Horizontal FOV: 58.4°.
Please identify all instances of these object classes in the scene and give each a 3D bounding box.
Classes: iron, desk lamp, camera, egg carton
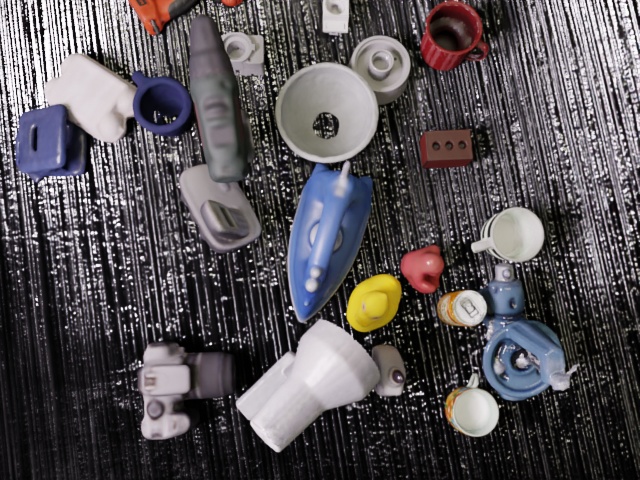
[{"bbox_3d":[0.008,0.003,0.885,0.118,0.141,0.258,15,82,0],"label":"iron"},{"bbox_3d":[-0.023,0.217,0.820,0.203,0.213,0.118,-44,86,-7],"label":"desk lamp"},{"bbox_3d":[-0.198,0.224,0.869,0.137,0.101,0.143,-3,83,-2],"label":"camera"},{"bbox_3d":[-0.369,-0.232,0.936,0.150,0.069,0.107,32,83,2],"label":"egg carton"}]

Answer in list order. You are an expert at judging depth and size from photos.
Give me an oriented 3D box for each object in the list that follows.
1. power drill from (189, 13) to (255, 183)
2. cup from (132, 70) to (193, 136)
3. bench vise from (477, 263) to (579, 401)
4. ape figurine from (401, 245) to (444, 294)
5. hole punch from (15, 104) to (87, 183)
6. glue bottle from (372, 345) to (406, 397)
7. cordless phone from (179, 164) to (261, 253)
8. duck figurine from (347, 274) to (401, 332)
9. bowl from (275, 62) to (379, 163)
[{"bbox_3d":[-0.149,-0.190,0.870,0.075,0.208,0.230,-11,83,-3],"label":"power drill"},{"bbox_3d":[-0.254,-0.214,0.926,0.092,0.095,0.118,-42,86,-6],"label":"cup"},{"bbox_3d":[0.286,0.143,0.839,0.121,0.219,0.207,-26,84,-5],"label":"bench vise"},{"bbox_3d":[0.171,0.042,0.911,0.076,0.092,0.078,29,82,2],"label":"ape figurine"},{"bbox_3d":[-0.436,-0.154,0.913,0.101,0.091,0.109,-3,83,-2],"label":"hole punch"},{"bbox_3d":[0.105,0.198,0.848,0.037,0.173,0.078,-1,82,-2],"label":"glue bottle"},{"bbox_3d":[-0.159,-0.057,0.864,0.094,0.185,0.147,-32,85,-6],"label":"cordless phone"},{"bbox_3d":[0.089,0.099,0.904,0.077,0.086,0.104,42,83,3],"label":"duck figurine"},{"bbox_3d":[0.010,-0.199,0.945,0.167,0.074,0.167,0,83,-2],"label":"bowl"}]
